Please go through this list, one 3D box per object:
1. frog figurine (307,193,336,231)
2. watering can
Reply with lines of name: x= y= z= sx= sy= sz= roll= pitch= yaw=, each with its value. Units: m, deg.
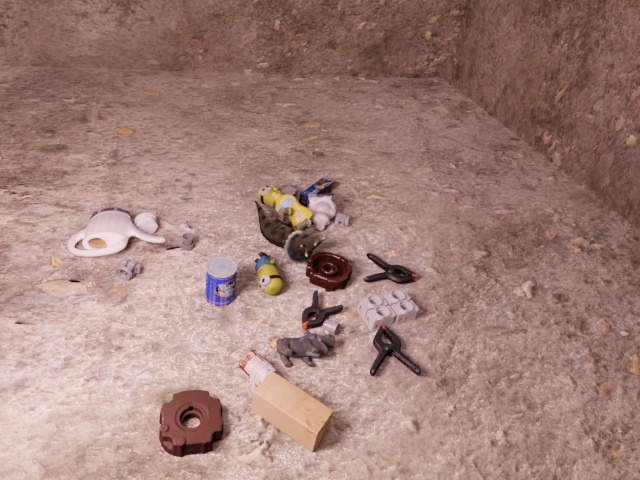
frog figurine: x=0.007 y=-0.111 z=2.211 sx=0.137 sy=0.121 sz=0.162 roll=2 pitch=72 yaw=-26
watering can: x=-0.723 y=-0.027 z=1.859 sx=0.348 sy=0.101 sz=0.230 roll=-8 pitch=40 yaw=-5
